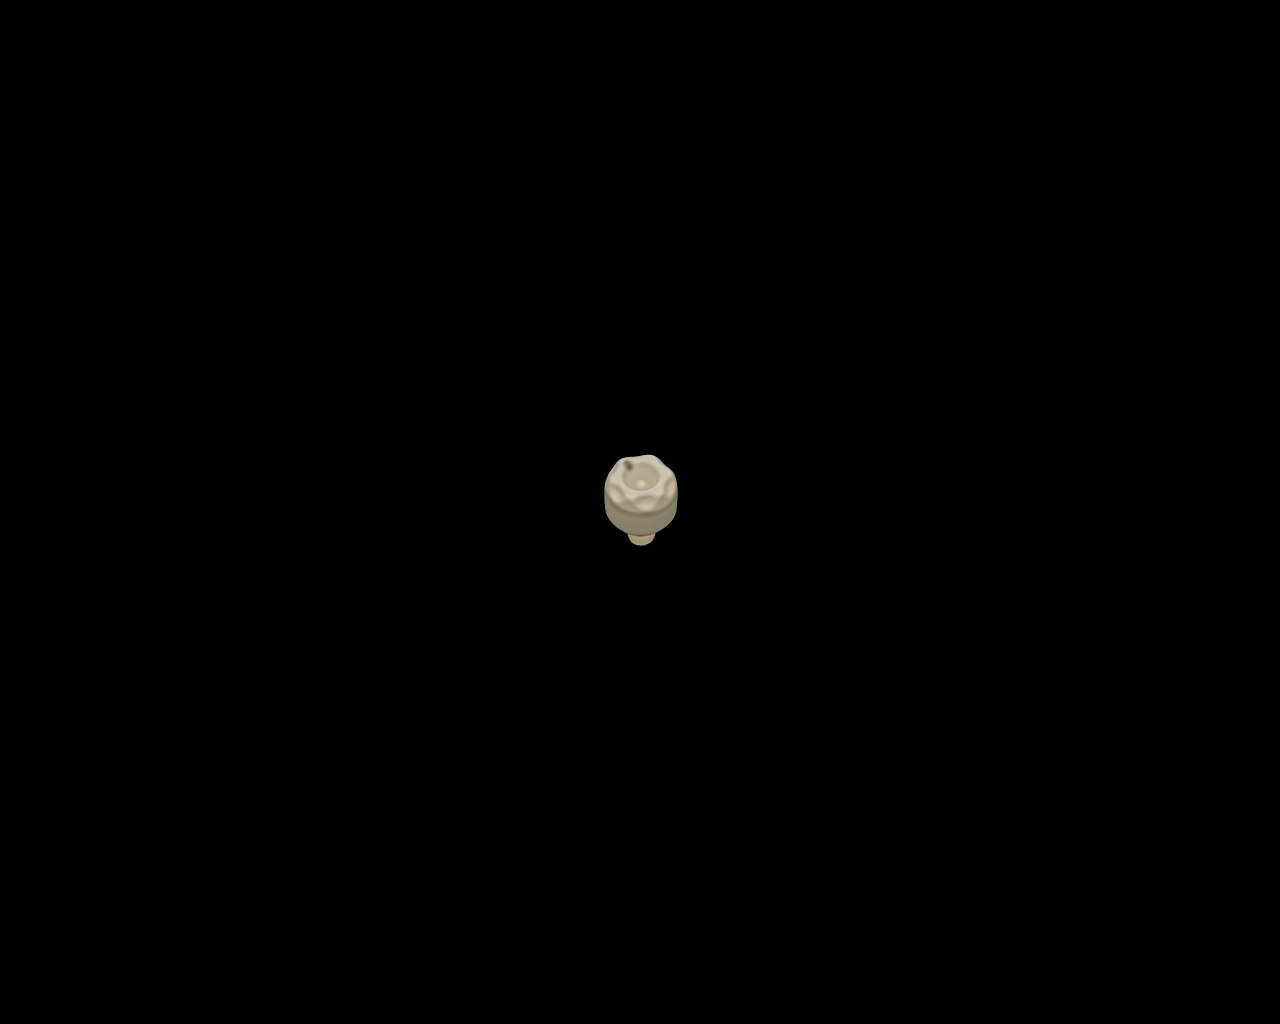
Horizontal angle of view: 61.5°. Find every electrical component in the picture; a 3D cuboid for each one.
[{"bbox_3d":[0.001,-0.003,0.650,0.043,0.043,0.062,0,-39,0],"label":"electrical component"}]
